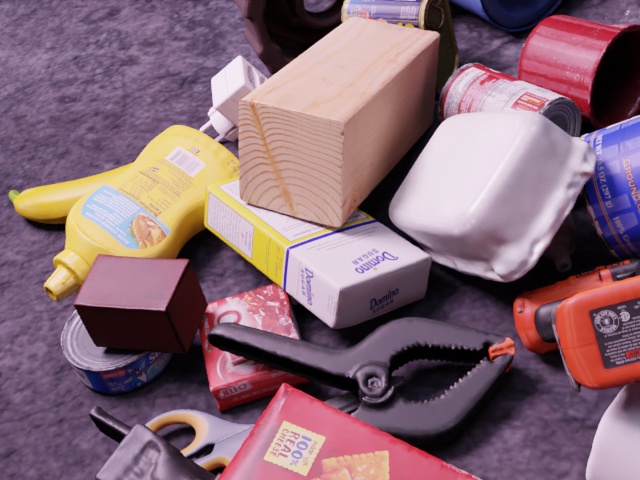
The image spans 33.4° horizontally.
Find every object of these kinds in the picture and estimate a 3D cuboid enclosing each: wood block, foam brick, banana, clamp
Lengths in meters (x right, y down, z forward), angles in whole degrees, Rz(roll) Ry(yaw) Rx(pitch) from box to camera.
[{"bbox_3d":[0.020,-0.104,0.879,0.090,0.091,0.205,15,34,21],"label":"wood block"},{"bbox_3d":[-0.133,0.048,0.794,0.078,0.051,0.053,4,47,19],"label":"foam brick"},{"bbox_3d":[-0.199,-0.050,0.978,0.198,0.037,0.069,-12,43,5],"label":"banana"},{"bbox_3d":[0.029,0.099,0.735,0.210,0.036,0.165,-22,61,-8],"label":"clamp"}]

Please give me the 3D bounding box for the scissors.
[{"bbox_3d":[-0.046,0.128,0.760,0.201,0.016,0.096,-33,50,-16],"label":"scissors"}]

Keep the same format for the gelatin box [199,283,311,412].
[{"bbox_3d":[-0.051,0.078,0.804,0.073,0.030,0.089,-17,43,0],"label":"gelatin box"}]

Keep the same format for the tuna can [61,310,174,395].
[{"bbox_3d":[-0.156,0.078,0.834,0.086,0.034,0.086,-9,44,8],"label":"tuna can"}]

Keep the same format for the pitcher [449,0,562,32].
[{"bbox_3d":[0.143,-0.309,1.083,0.145,0.149,0.243,-45,44,-7],"label":"pitcher"}]

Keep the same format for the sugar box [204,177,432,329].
[{"bbox_3d":[-0.006,0.001,0.841,0.093,0.048,0.176,-17,40,-34],"label":"sugar box"}]

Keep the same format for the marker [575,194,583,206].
[{"bbox_3d":[0.157,-0.044,0.872,0.121,0.020,0.020,9,49,24],"label":"marker"}]

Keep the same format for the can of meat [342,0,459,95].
[{"bbox_3d":[0.075,-0.187,0.986,0.084,0.102,0.057,9,50,28],"label":"can of meat"}]

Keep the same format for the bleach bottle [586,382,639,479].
[{"bbox_3d":[0.284,0.153,0.595,0.251,0.068,0.102,24,36,29],"label":"bleach bottle"}]

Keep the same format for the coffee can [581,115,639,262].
[{"bbox_3d":[0.267,-0.050,0.748,0.141,0.102,0.102,-20,37,33],"label":"coffee can"}]

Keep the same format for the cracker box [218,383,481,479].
[{"bbox_3d":[0.027,0.199,0.600,0.214,0.072,0.164,23,60,25],"label":"cracker box"}]

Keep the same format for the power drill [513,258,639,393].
[{"bbox_3d":[0.214,0.040,0.668,0.184,0.057,0.187,-18,-2,10],"label":"power drill"}]

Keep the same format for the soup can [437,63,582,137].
[{"bbox_3d":[0.157,-0.101,0.890,0.068,0.068,0.102,-37,43,-21],"label":"soup can"}]

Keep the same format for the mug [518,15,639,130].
[{"bbox_3d":[0.231,-0.151,0.909,0.117,0.093,0.082,-41,43,-23],"label":"mug"}]

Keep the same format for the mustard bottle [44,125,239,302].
[{"bbox_3d":[-0.153,-0.015,0.893,0.096,0.058,0.191,34,59,21],"label":"mustard bottle"}]
